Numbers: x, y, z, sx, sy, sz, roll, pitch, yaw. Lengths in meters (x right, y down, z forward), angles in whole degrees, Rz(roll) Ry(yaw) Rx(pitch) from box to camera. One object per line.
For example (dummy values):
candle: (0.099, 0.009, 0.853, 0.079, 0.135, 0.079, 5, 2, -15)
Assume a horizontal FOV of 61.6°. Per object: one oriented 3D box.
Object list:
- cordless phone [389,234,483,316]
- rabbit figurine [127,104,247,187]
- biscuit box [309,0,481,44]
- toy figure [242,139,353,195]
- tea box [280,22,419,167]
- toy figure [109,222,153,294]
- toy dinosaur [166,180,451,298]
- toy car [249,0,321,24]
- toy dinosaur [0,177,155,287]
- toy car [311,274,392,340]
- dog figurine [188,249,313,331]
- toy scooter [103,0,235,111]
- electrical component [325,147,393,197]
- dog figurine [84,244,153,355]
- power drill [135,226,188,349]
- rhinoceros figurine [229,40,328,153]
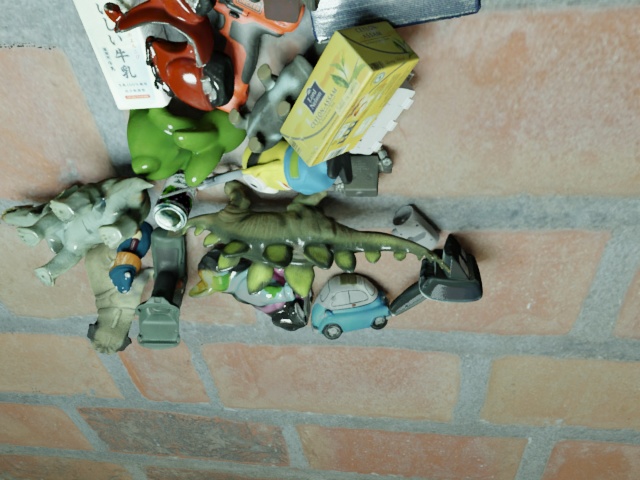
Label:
cordless phone: (0.187, 0.089, 0.936, 0.184, 0.146, 0.088, -40, 99, 23)
rabbit figurine: (-0.189, -0.155, 0.786, 0.170, 0.159, 0.121, -14, 122, 2)
biscuit box: (0.089, -0.294, 0.649, 0.203, 0.059, 0.062, -4, 132, 14)
toy figure: (-0.037, -0.113, 0.803, 0.180, 0.089, 0.082, 0, 146, 35)
tea box: (0.032, -0.176, 0.664, 0.068, 0.098, 0.169, 51, 138, 11)
toy figure: (-0.345, 0.032, 0.973, 0.058, 0.154, 0.064, -3, 134, 9)
toy dinosaur: (-0.036, -0.004, 0.858, 0.472, 0.199, 0.104, -1, 137, 13)
toy car: (-0.032, -0.349, 0.593, 0.089, 0.053, 0.201, 10, 117, 9)
toy dinosaur: (-0.357, -0.045, 0.875, 0.405, 0.192, 0.131, -16, 117, 27)
toy car: (0.055, 0.119, 1.033, 0.162, 0.109, 0.102, -9, 115, 6)
dog figurine: (-0.136, 0.093, 1.038, 0.219, 0.108, 0.191, 1, 137, 15)
toy scooter: (-0.181, -0.238, 0.651, 0.135, 0.075, 0.183, 1, 139, 6)
electrical component: (0.061, -0.109, 0.834, 0.102, 0.078, 0.045, 7, 159, 11)
dog figurine: (-0.411, 0.102, 1.029, 0.121, 0.191, 0.172, -29, 122, 31)
power drill: (-0.284, 0.104, 1.001, 0.086, 0.207, 0.231, 6, 124, -5)
rhinoceros figurine: (-0.038, -0.193, 0.732, 0.190, 0.112, 0.073, -42, 75, 29)
